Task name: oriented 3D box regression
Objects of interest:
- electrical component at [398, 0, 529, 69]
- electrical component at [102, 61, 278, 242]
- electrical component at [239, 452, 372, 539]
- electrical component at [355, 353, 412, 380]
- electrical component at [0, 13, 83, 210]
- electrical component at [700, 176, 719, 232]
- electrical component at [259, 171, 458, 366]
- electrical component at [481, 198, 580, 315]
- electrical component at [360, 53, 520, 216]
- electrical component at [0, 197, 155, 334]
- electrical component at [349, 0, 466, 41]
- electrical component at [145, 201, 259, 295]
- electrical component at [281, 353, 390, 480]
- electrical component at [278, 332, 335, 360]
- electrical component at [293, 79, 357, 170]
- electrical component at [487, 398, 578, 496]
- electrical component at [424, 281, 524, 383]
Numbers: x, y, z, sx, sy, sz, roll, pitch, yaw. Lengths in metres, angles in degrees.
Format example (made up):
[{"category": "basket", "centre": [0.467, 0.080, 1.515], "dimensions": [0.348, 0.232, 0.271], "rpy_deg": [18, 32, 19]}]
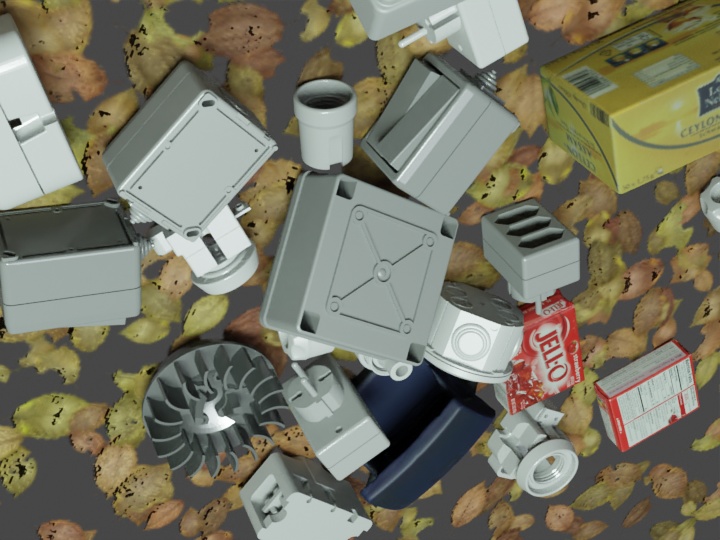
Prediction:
[{"category": "electrical component", "centre": [0.054, -0.167, 0.674], "dimensions": [0.076, 0.047, 0.083], "rpy_deg": [-31, 129, -5]}, {"category": "electrical component", "centre": [-0.109, -0.068, 0.649], "dimensions": [0.096, 0.061, 0.062], "rpy_deg": [-47, 129, 8]}, {"category": "electrical component", "centre": [-0.044, 0.187, 0.854], "dimensions": [0.089, 0.055, 0.050], "rpy_deg": [31, 104, -37]}, {"category": "electrical component", "centre": [0.018, 0.057, 0.795], "dimensions": [0.043, 0.062, 0.043], "rpy_deg": [-13, 125, -18]}, {"category": "electrical component", "centre": [-0.201, -0.085, 0.597], "dimensions": [0.059, 0.053, 0.095], "rpy_deg": [-24, 128, -10]}, {"category": "electrical component", "centre": [0.309, -0.047, 0.883], "dimensions": [0.043, 0.043, 0.062], "rpy_deg": [-43, 131, 5]}, {"category": "electrical component", "centre": [0.000, 0.000, 0.726], "dimensions": [0.109, 0.056, 0.108], "rpy_deg": [19, 84, -34]}, {"category": "electrical component", "centre": [0.129, -0.001, 0.808], "dimensions": [0.047, 0.065, 0.076], "rpy_deg": [-20, 128, -14]}, {"category": "electrical component", "centre": [0.053, -0.097, 0.710], "dimensions": [0.061, 0.061, 0.096], "rpy_deg": [28, 106, -37]}, {"category": "electrical component", "centre": [-0.174, -0.001, 0.661], "dimensions": [0.096, 0.061, 0.061], "rpy_deg": [-8, 124, -22]}, {"category": "electrical component", "centre": [0.032, -0.202, 0.599], "dimensions": [0.109, 0.056, 0.108], "rpy_deg": [-26, 85, -9]}, {"category": "electrical component", "centre": [-0.097, -0.018, 0.700], "dimensions": [0.066, 0.048, 0.055], "rpy_deg": [-32, 122, -4]}, {"category": "electrical component", "centre": [-0.028, 0.095, 0.784], "dimensions": [0.047, 0.083, 0.075], "rpy_deg": [-35, 130, -1]}, {"category": "electrical component", "centre": [-0.026, 0.038, 0.773], "dimensions": [0.062, 0.043, 0.043], "rpy_deg": [-14, 126, -19]}, {"category": "electrical component", "centre": [-0.022, -0.093, 0.691], "dimensions": [0.040, 0.040, 0.046], "rpy_deg": [-16, 133, -17]}, {"category": "electrical component", "centre": [0.152, 0.158, 0.931], "dimensions": [0.058, 0.057, 0.078], "rpy_deg": [19, 111, -34]}, {"category": "electrical component", "centre": [0.083, 0.047, 0.810], "dimensions": [0.080, 0.080, 0.051], "rpy_deg": [9, 111, -31]}]
